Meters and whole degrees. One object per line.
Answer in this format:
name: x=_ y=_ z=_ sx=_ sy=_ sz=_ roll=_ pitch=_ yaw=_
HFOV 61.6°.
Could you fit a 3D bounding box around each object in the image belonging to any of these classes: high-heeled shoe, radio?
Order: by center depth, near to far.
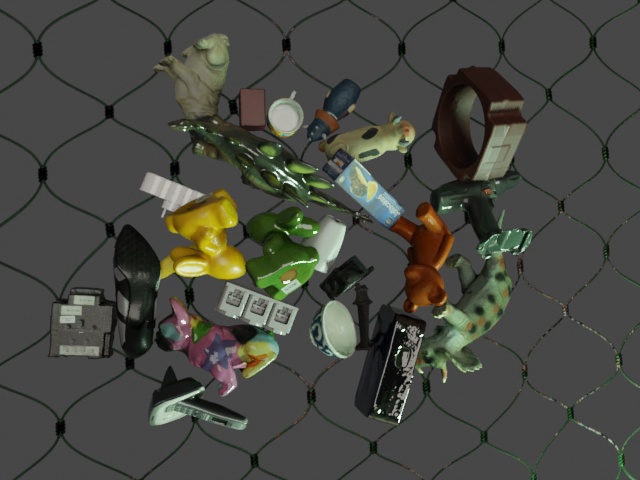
high-heeled shoe: x=-0.370 y=0.104 z=1.062 sx=0.086 sy=0.145 sz=0.249 roll=1 pitch=58 yaw=-31
radio: x=0.145 y=0.257 z=1.119 sx=0.073 sy=0.131 sz=0.229 roll=16 pitch=87 yaw=-9

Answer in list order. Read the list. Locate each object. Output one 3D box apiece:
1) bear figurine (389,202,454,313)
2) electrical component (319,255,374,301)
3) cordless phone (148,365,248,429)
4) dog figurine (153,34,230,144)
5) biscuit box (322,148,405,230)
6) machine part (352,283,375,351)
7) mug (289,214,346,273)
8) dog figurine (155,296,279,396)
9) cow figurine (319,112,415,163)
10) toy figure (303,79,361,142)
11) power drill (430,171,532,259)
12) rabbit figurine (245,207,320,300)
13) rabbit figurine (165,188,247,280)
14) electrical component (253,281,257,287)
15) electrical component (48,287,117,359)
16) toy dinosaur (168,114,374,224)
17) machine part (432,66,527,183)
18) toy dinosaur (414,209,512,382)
bear figurine: x=0.205 y=0.042 z=1.117 sx=0.132 sy=0.120 sz=0.196 roll=38 pitch=55 yaw=-23
electrical component: x=0.063 y=0.072 z=1.126 sx=0.048 sy=0.075 sz=0.119 roll=49 pitch=47 yaw=10
cordless phone: x=-0.232 y=0.329 z=1.035 sx=0.184 sy=0.146 sz=0.089 roll=23 pitch=51 yaw=-5
dog figurine: x=-0.217 y=-0.295 z=1.075 sx=0.172 sy=0.121 sz=0.190 roll=-33 pitch=110 yaw=-6
biscuit box: x=0.093 y=-0.100 z=1.095 sx=0.059 sy=0.063 sz=0.202 roll=-49 pitch=130 yaw=5
machine part: x=0.091 y=0.161 z=1.127 sx=0.039 sy=0.084 sz=0.139 roll=-4 pitch=81 yaw=10
mug: x=-0.002 y=-0.003 z=1.105 sx=0.109 sy=0.081 sz=0.107 roll=31 pitch=99 yaw=-2
dog figurine: x=-0.211 y=0.187 z=1.063 sx=0.191 sy=0.108 sz=0.219 roll=-36 pitch=94 yaw=-8
cow figurine: x=0.104 y=-0.204 z=1.114 sx=0.195 sy=0.127 sz=0.085 roll=-17 pitch=96 yaw=-8
toy figure: x=0.027 y=-0.266 z=1.133 sx=0.154 sy=0.064 sz=0.057 roll=-54 pitch=137 yaw=-2
power drill: x=0.368 y=-0.066 z=1.146 sx=0.232 sy=0.085 sz=0.207 roll=-9 pitch=54 yaw=-11
rabbit figurine: x=-0.084 y=0.002 z=1.042 sx=0.159 sy=0.121 sz=0.170 roll=-39 pitch=56 yaw=11
rabbit figurine: x=-0.207 y=0.010 z=1.022 sx=0.162 sy=0.122 sz=0.173 roll=-31 pitch=116 yaw=-10
electrical component: x=-0.092 y=0.079 z=1.127 sx=0.094 sy=0.021 sz=0.063 roll=-36 pitch=97 yaw=-10
electrical component: x=-0.454 y=0.159 z=1.037 sx=0.115 sy=0.058 sz=0.134 roll=6 pitch=88 yaw=-13
toy dinosaur: x=-0.080 y=-0.128 z=1.043 sx=0.471 sy=0.199 sz=0.105 roll=20 pitch=98 yaw=-43
machine part: x=0.322 y=-0.235 z=1.104 sx=0.087 sy=0.202 sz=0.200 roll=-9 pitch=136 yaw=-18
toy dinosaur: x=0.342 y=0.134 z=1.173 sx=0.405 sy=0.131 sz=0.192 roll=-45 pitch=112 yaw=-13
